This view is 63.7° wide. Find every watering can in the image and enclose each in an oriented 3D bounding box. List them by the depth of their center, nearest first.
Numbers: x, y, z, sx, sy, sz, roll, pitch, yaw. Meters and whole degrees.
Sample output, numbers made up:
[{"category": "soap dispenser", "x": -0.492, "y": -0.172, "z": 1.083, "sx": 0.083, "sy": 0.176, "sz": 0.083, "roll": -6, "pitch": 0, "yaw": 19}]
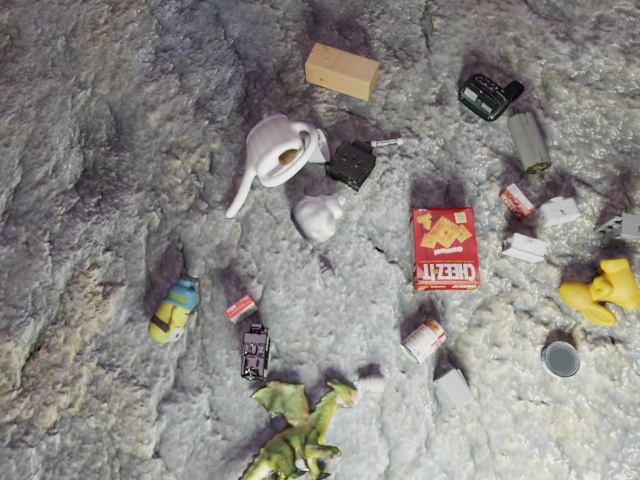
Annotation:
[{"category": "watering can", "x": -0.159, "y": -0.229, "z": 1.448, "sx": 0.345, "sy": 0.102, "sz": 0.229, "roll": -36, "pitch": 53, "yaw": 13}]

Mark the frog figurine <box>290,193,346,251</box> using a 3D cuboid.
[{"category": "frog figurine", "x": 0.004, "y": -0.070, "z": 1.386, "sx": 0.159, "sy": 0.120, "sz": 0.140, "roll": -37, "pitch": 53, "yaw": 0}]

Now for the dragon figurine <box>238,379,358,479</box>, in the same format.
[{"category": "dragon figurine", "x": -0.092, "y": 0.451, "z": 1.206, "sx": 0.411, "sy": 0.119, "sz": 0.248, "roll": -19, "pitch": 52, "yaw": -8}]
